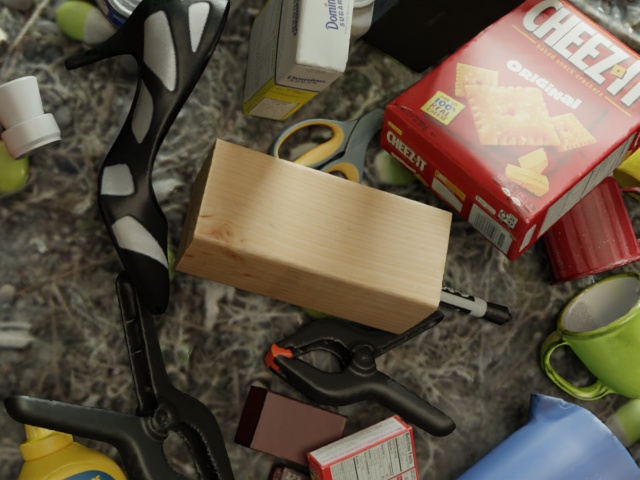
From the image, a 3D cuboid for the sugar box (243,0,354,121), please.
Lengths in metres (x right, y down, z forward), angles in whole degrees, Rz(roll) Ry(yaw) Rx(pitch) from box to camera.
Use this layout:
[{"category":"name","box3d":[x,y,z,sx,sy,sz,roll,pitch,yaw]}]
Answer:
[{"category":"sugar box","box3d":[-0.019,-0.160,0.864,0.048,0.176,0.093,8,83,-18]}]

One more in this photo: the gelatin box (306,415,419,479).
[{"category":"gelatin box","box3d":[0.038,0.196,0.884,0.089,0.030,0.073,-20,115,-23]}]

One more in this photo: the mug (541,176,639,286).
[{"category":"mug","box3d":[0.257,-0.013,0.989,0.117,0.093,0.081,-17,86,3]}]

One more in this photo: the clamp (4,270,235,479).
[{"category":"clamp","box3d":[-0.135,0.137,0.863,0.210,0.036,0.164,47,47,-21]}]

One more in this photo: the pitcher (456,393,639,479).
[{"category":"pitcher","box3d":[0.161,0.264,0.920,0.242,0.149,0.145,-32,136,-15]}]

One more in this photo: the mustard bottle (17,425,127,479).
[{"category":"mustard bottle","box3d":[-0.191,0.224,0.840,0.096,0.058,0.191,-21,92,-24]}]

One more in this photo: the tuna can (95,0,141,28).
[{"category":"tuna can","box3d":[-0.148,-0.218,0.901,0.086,0.034,0.086,1,85,-18]}]

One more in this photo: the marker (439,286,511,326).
[{"category":"marker","box3d":[0.122,0.054,0.978,0.121,0.020,0.020,19,80,-16]}]

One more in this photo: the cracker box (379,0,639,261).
[{"category":"cracker box","box3d":[0.185,-0.109,0.943,0.213,0.072,0.164,-39,69,-21]}]

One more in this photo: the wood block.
[{"category":"wood block","box3d":[-0.006,0.002,0.887,0.206,0.090,0.091,16,67,-12]}]

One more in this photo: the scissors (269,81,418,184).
[{"category":"scissors","box3d":[0.051,-0.089,0.968,0.201,0.016,0.096,-20,94,-19]}]

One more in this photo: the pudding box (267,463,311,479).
[{"category":"pudding box","box3d":[-0.016,0.258,0.906,0.090,0.039,0.113,25,79,-16]}]

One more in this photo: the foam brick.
[{"category":"foam brick","box3d":[-0.024,0.160,0.904,0.078,0.053,0.051,21,79,-17]}]

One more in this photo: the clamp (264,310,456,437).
[{"category":"clamp","box3d":[0.040,0.117,0.922,0.171,0.039,0.120,-3,55,-16]}]
